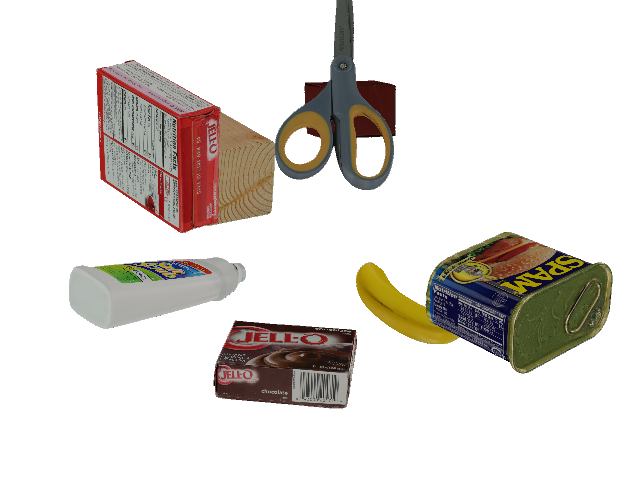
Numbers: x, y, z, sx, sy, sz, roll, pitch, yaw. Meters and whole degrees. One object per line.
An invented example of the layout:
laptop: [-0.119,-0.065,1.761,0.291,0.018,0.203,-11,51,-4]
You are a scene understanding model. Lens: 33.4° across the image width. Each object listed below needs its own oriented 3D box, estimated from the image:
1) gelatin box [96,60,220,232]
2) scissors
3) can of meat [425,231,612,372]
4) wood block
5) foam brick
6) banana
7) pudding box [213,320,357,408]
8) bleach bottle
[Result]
gelatin box: [-0.094,-0.055,0.619,0.030,0.073,0.089,-22,39,-37]
scissors: [0.000,-0.120,0.815,0.096,0.202,0.016,-13,-30,-6]
can of meat: [0.135,0.038,0.737,0.101,0.057,0.084,-21,30,-34]
wood block: [-0.147,-0.100,1.272,0.090,0.090,0.206,-12,28,-32]
foam brick: [0.029,-0.128,1.047,0.078,0.051,0.053,-4,14,-20]
banana: [0.086,0.069,1.143,0.069,0.037,0.198,4,18,-38]
pudding box: [-0.028,0.104,0.914,0.113,0.039,0.090,6,20,4]
bleach bottle: [-0.212,0.060,1.468,0.250,0.068,0.103,-10,26,-44]
